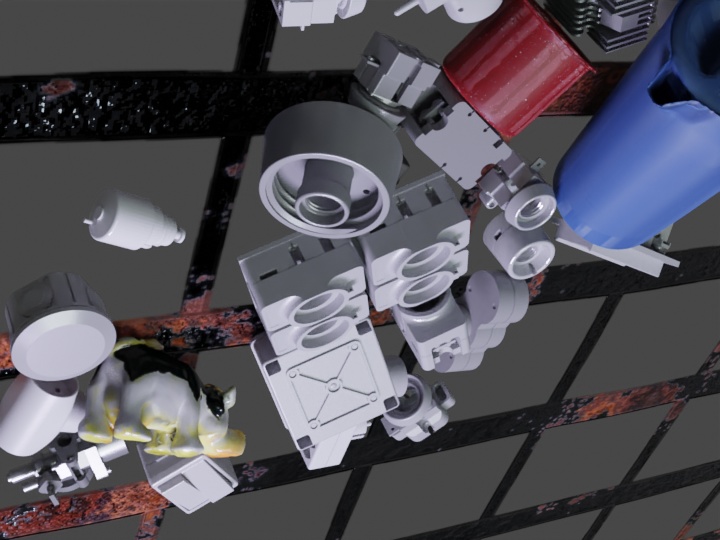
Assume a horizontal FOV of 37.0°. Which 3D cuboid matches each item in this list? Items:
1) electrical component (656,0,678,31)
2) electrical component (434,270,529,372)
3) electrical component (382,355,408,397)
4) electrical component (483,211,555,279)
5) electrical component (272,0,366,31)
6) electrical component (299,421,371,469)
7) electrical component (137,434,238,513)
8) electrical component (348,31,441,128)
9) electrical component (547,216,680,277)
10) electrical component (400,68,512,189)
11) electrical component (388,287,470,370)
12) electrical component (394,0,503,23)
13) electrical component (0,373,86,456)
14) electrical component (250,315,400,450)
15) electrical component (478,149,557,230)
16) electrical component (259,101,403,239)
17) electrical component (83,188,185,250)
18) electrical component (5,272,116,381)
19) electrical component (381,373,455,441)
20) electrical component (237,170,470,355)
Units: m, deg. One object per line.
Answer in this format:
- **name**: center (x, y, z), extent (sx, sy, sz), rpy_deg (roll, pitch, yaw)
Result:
- **electrical component**: center (0.289, -0.222, 0.863), extent (0.108, 0.060, 0.108), rpy_deg (-6, 155, -3)
- **electrical component**: center (0.100, 0.052, 1.055), extent (0.074, 0.052, 0.138), rpy_deg (-2, 144, -32)
- **electrical component**: center (0.002, 0.111, 1.079), extent (0.081, 0.043, 0.043), rpy_deg (-4, 136, -29)
- **electrical component**: center (0.152, -0.025, 1.018), extent (0.055, 0.047, 0.055), rpy_deg (-18, 141, -15)
- **electrical component**: center (-0.027, -0.192, 0.717), extent (0.055, 0.048, 0.066), rpy_deg (-6, 137, -17)
- **electrical component**: center (-0.018, 0.159, 1.118), extent (0.076, 0.047, 0.083), rpy_deg (-5, 136, -30)
- **electrical component**: center (-0.169, 0.189, 1.044), extent (0.062, 0.061, 0.096), rpy_deg (-31, 142, 1)
- **electrical component**: center (0.022, -0.141, 0.806), extent (0.066, 0.048, 0.055), rpy_deg (13, 118, -42)
- **electrical component**: center (0.251, -0.040, 1.045), extent (0.121, 0.079, 0.063), rpy_deg (16, 95, -43)
- **electrical component**: center (0.071, -0.115, 0.857), extent (0.050, 0.055, 0.089), rpy_deg (-40, 141, 14)
- **electrical component**: center (0.060, 0.036, 0.994), extent (0.050, 0.089, 0.055), rpy_deg (-24, 142, -7)
- **electrical component**: center (0.055, -0.206, 0.754), extent (0.079, 0.043, 0.077), rpy_deg (-31, 142, 2)
- **electrical component**: center (-0.261, 0.119, 0.920), extent (0.079, 0.043, 0.077), rpy_deg (13, 126, -41)
- **electrical component**: center (-0.032, 0.095, 1.001), extent (0.109, 0.056, 0.108), rpy_deg (-24, 119, -7)
- **electrical component**: center (0.143, -0.069, 0.956), extent (0.066, 0.055, 0.048), rpy_deg (-45, 140, 19)
- **electrical component**: center (-0.024, -0.067, 0.808), extent (0.108, 0.060, 0.108), rpy_deg (6, 144, 4)
- **electrical component**: center (-0.166, -0.035, 0.809), extent (0.078, 0.040, 0.040), rpy_deg (16, 124, -43)
- **electrical component**: center (-0.237, 0.045, 0.846), extent (0.080, 0.051, 0.080), rpy_deg (-18, 141, -15)
- **electrical component**: center (0.055, 0.143, 1.139), extent (0.078, 0.058, 0.057), rpy_deg (-35, 145, 7)
- **electrical component**: center (0.000, 0.000, 0.920), extent (0.186, 0.060, 0.105), rpy_deg (-24, 155, -8)
